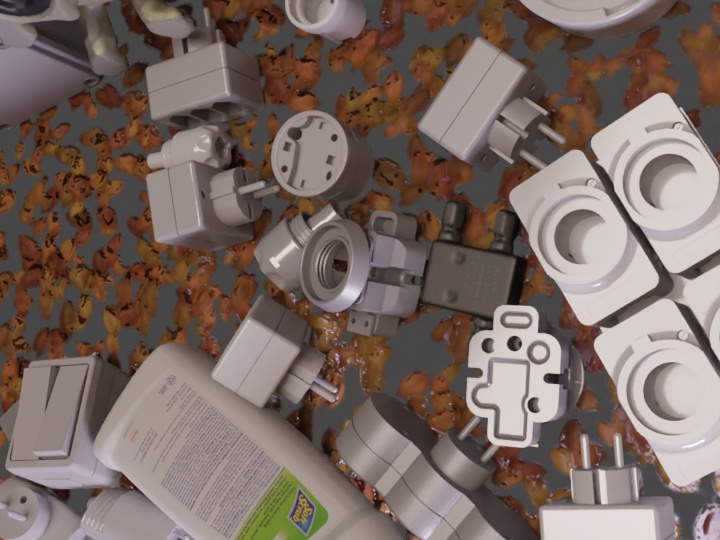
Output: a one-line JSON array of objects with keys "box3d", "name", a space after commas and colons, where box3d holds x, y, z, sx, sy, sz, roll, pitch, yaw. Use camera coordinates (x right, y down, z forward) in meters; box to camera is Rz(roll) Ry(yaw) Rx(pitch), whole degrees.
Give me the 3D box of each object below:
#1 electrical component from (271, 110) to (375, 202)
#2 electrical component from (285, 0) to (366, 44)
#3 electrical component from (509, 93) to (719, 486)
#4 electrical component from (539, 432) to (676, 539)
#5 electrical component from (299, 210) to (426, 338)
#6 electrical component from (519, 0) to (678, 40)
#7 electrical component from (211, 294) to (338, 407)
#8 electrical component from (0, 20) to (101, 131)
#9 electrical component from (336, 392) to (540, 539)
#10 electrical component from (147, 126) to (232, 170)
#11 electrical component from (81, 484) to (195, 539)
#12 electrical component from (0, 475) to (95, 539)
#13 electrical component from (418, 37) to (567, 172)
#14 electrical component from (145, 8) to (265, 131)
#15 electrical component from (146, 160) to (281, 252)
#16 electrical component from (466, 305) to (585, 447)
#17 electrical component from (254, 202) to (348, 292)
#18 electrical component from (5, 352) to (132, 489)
[{"box3d": [-0.022, -0.072, 0.699, 0.055, 0.047, 0.055, -3, 84, 26], "name": "electrical component"}, {"box3d": [-0.021, -0.172, 0.709, 0.040, 0.046, 0.040, -3, 84, 26], "name": "electrical component"}, {"box3d": [0.174, 0.010, 0.588, 0.105, 0.060, 0.186, -34, 72, 20], "name": "electrical component"}, {"box3d": [0.138, 0.130, 0.602, 0.066, 0.047, 0.076, -6, 82, 26], "name": "electrical component"}, {"box3d": [0.000, 0.000, 0.667, 0.058, 0.057, 0.078, 11, 90, 50], "name": "electrical component"}, {"box3d": [0.141, -0.186, 0.622, 0.108, 0.060, 0.108, -3, 84, 26], "name": "electrical component"}, {"box3d": [-0.047, 0.061, 0.694, 0.077, 0.065, 0.047, 33, 101, -4], "name": "electrical component"}, {"box3d": [-0.268, -0.158, 0.794, 0.109, 0.109, 0.056, -21, 74, 23], "name": "electrical component"}, {"box3d": [0.056, 0.120, 0.641, 0.138, 0.052, 0.073, 43, 104, 23], "name": "electrical component"}, {"box3d": [-0.123, -0.081, 0.757, 0.061, 0.035, 0.035, -7, 82, 28], "name": "electrical component"}, {"box3d": [-0.156, 0.176, 0.744, 0.081, 0.043, 0.043, 18, 93, 26], "name": "electrical component"}, {"box3d": [-0.234, 0.177, 0.764, 0.077, 0.079, 0.043, 23, 73, 26], "name": "electrical component"}, {"box3d": [0.088, -0.089, 0.647, 0.077, 0.047, 0.065, 39, 102, 24], "name": "electrical component"}, {"box3d": [-0.110, -0.144, 0.749, 0.066, 0.047, 0.076, -13, 80, 25], "name": "electrical component"}, {"box3d": [-0.091, -0.046, 0.720, 0.077, 0.066, 0.047, -15, 79, 24], "name": "electrical component"}, {"box3d": [0.097, 0.061, 0.623, 0.058, 0.057, 0.078, 2, 86, 26], "name": "electrical component"}, {"box3d": [-0.035, -0.018, 0.703, 0.062, 0.043, 0.043, -42, 69, 15], "name": "electrical component"}, {"box3d": [-0.201, 0.100, 0.753, 0.062, 0.061, 0.096, -6, 63, 25], "name": "electrical component"}]
